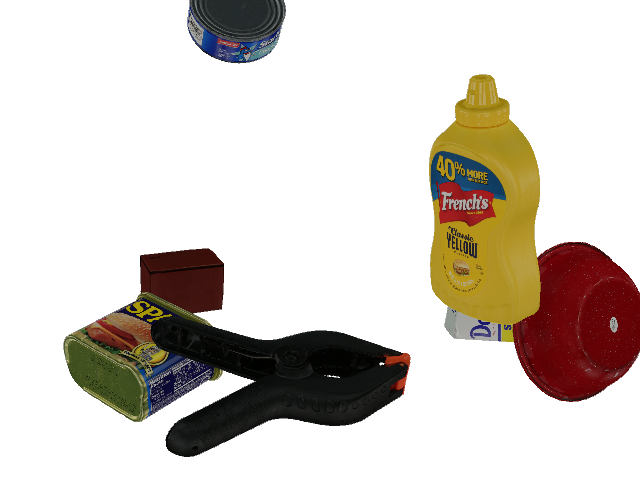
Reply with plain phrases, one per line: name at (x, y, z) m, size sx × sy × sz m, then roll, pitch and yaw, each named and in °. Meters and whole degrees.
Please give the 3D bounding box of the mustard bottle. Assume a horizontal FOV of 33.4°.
mustard bottle at (0.127, -0.035, 0.835) m, size 0.058 × 0.192 × 0.096 m, roll -21°, pitch 29°, yaw -32°

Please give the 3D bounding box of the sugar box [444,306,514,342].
sugar box at (0.251, 0.080, 1.339) m, size 0.176 × 0.093 × 0.048 m, roll 3°, pitch 19°, yaw -13°

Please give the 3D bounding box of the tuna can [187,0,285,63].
tuna can at (-0.076, -0.200, 0.954) m, size 0.086 × 0.086 × 0.034 m, roll 0°, pitch -32°, yaw -13°

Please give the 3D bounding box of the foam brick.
foam brick at (-0.143, 0.043, 1.101) m, size 0.078 × 0.051 × 0.053 m, roll -6°, pitch 20°, yaw -20°

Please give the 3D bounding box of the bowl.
bowl at (0.268, 0.081, 1.052) m, size 0.161 × 0.162 × 0.055 m, roll 0°, pitch -1°, yaw -30°

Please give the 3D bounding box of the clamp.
clamp at (-0.025, 0.094, 0.676) m, size 0.171 × 0.039 × 0.120 m, roll 2°, pitch 38°, yaw -6°

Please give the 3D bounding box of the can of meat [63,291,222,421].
can of meat at (-0.144, 0.093, 0.861) m, size 0.102 × 0.057 × 0.083 m, roll 22°, pitch 35°, yaw 35°
